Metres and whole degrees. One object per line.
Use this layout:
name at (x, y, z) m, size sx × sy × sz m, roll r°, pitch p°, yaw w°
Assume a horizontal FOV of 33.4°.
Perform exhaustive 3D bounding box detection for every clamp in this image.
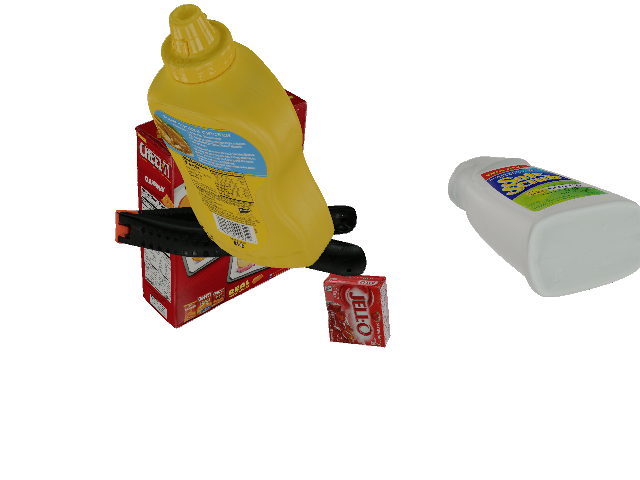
clamp at (-0.061, -0.004, 0.868) m, size 0.210 × 0.036 × 0.164 m, roll 1°, pitch 13°, yaw -8°

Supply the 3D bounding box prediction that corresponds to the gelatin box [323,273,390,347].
gelatin box at (0.045, 0.086, 1.320) m, size 0.073 × 0.089 × 0.030 m, roll 4°, pitch 29°, yaw 19°

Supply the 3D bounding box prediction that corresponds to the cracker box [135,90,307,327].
cracker box at (-0.101, -0.038, 1.075) m, size 0.163 × 0.214 × 0.072 m, roll -27°, pitch 48°, yaw -34°

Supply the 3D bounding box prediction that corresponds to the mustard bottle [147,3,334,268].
mustard bottle at (-0.054, -0.063, 0.648) m, size 0.096 × 0.058 × 0.191 m, roll 20°, pitch -30°, yaw 28°

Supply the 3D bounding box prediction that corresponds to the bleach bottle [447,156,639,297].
bleach bottle at (0.166, -0.027, 0.903) m, size 0.102 × 0.068 × 0.251 m, roll -13°, pitch 19°, yaw -13°
